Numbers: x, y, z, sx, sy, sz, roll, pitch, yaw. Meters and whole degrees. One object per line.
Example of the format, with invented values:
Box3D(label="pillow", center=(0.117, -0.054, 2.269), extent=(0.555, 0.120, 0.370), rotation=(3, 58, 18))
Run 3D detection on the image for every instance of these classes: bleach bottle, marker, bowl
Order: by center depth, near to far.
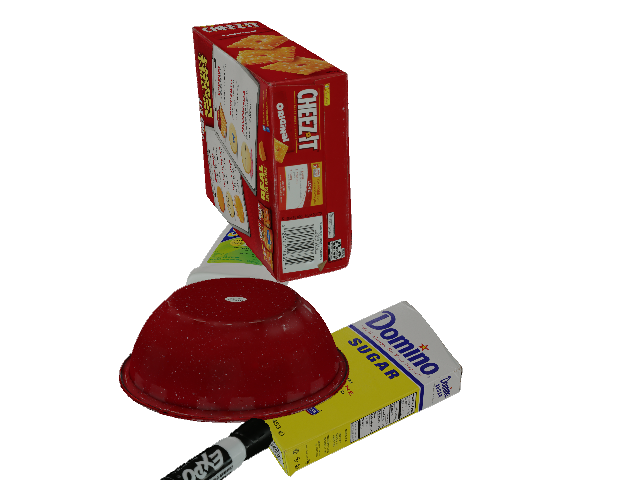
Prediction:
Box3D(label="marker", center=(-0.062, 0.119, 0.539), extent=(0.020, 0.020, 0.120), rotation=(0, 14, 32))
Box3D(label="bowl", center=(-0.059, 0.066, 0.741), extent=(0.162, 0.055, 0.162), rotation=(0, 17, 0))
Box3D(label="bleach bottle", center=(-0.070, -0.004, 1.245), extent=(0.103, 0.068, 0.250), rotation=(4, 34, 12))

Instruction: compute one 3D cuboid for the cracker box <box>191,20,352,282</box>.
Box3D(label="cracker box", center=(-0.043, -0.084, 0.899), extent=(0.072, 0.164, 0.214), rotation=(-10, 25, -18))

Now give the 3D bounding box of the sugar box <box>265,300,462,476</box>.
Box3D(label="sugar box", center=(0.025, 0.125, 0.930), extent=(0.176, 0.048, 0.093), rotation=(-25, 51, -17))
